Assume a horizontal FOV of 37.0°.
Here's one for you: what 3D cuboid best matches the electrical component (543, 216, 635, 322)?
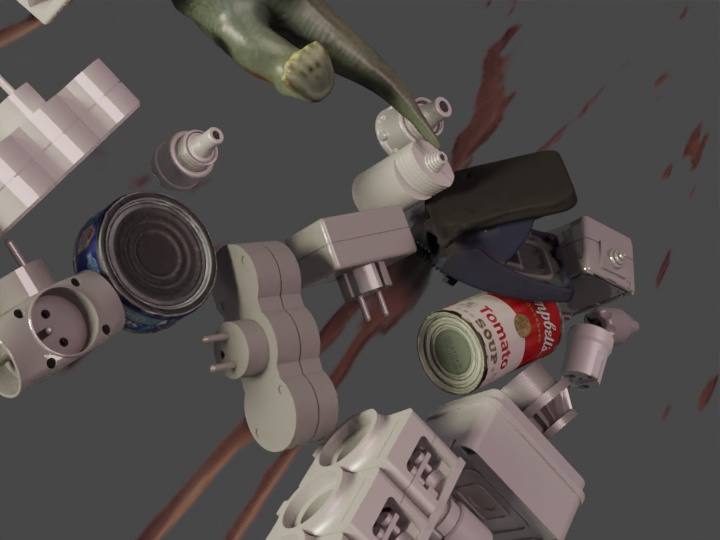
[{"bbox_3d":[0.186,-0.005,0.909,0.062,0.096,0.061,23,58,-32],"label":"electrical component"}]

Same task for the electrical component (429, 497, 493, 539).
[{"bbox_3d":[0.058,0.179,0.755,0.078,0.040,0.040,46,48,-16],"label":"electrical component"}]

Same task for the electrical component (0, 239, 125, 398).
[{"bbox_3d":[-0.186,0.020,0.610,0.077,0.044,0.079,-36,95,-44],"label":"electrical component"}]

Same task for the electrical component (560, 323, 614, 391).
[{"bbox_3d":[0.193,0.075,0.920,0.040,0.040,0.046,36,58,-24],"label":"electrical component"}]

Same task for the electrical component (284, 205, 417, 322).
[{"bbox_3d":[0.000,0.000,0.779,0.083,0.047,0.075,-13,80,-43],"label":"electrical component"}]

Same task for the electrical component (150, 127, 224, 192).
[{"bbox_3d":[-0.111,-0.076,0.707,0.035,0.061,0.035,18,60,-35],"label":"electrical component"}]

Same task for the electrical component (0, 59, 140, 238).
[{"bbox_3d":[-0.199,-0.086,0.641,0.073,0.052,0.138,47,48,-15],"label":"electrical component"}]

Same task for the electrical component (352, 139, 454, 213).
[{"bbox_3d":[0.036,-0.070,0.818,0.043,0.081,0.043,18,60,-35],"label":"electrical component"}]

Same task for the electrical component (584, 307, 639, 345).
[{"bbox_3d":[0.229,0.051,0.965,0.061,0.035,0.035,3,70,-42],"label":"electrical component"}]

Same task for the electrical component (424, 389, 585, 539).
[{"bbox_3d":[0.099,0.147,0.778,0.113,0.078,0.057,47,50,-15],"label":"electrical component"}]

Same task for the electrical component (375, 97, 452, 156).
[{"bbox_3d":[0.046,-0.118,0.862,0.048,0.062,0.048,18,60,-35],"label":"electrical component"}]

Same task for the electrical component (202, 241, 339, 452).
[{"bbox_3d":[-0.069,0.049,0.693,0.074,0.052,0.138,-7,75,-44],"label":"electrical component"}]

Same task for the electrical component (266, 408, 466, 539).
[{"bbox_3d":[-0.011,0.162,0.667,0.061,0.089,0.150,47,48,-15],"label":"electrical component"}]

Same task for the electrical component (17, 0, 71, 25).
[{"bbox_3d":[-0.202,-0.212,0.699,0.066,0.047,0.076,42,41,-20],"label":"electrical component"}]
